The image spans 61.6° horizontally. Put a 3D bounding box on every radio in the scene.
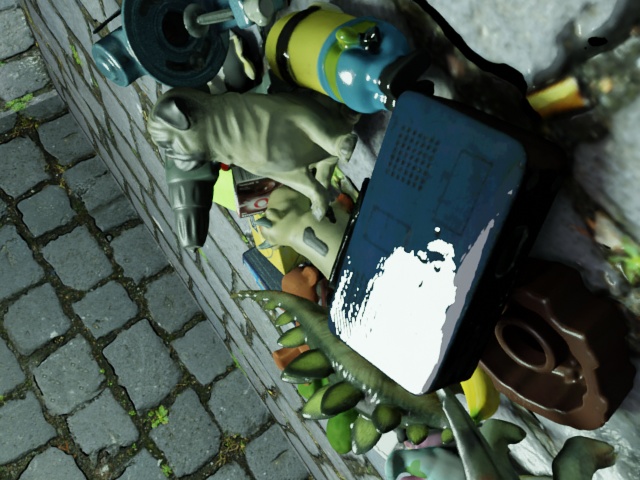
[{"bbox_3d":[0.096,0.005,0.448,0.131,0.073,0.229,35,118,40],"label":"radio"}]

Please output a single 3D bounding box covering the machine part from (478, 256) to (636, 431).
[{"bbox_3d":[0.201,0.089,0.502,0.179,0.056,0.179,45,155,27],"label":"machine part"}]

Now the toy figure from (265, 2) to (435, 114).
[{"bbox_3d":[0.020,-0.167,0.494,0.180,0.089,0.082,43,140,41],"label":"toy figure"}]

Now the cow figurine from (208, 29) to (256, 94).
[{"bbox_3d":[-0.127,-0.221,0.776,0.098,0.068,0.167,18,143,22],"label":"cow figurine"}]

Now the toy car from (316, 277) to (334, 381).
[{"bbox_3d":[0.028,0.159,0.907,0.089,0.053,0.202,-149,54,-74],"label":"toy car"}]

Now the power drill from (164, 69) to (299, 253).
[{"bbox_3d":[-0.114,-0.116,0.693,0.207,0.086,0.232,-19,76,32],"label":"power drill"}]

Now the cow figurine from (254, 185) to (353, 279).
[{"bbox_3d":[-0.001,-0.002,0.721,0.195,0.127,0.085,44,152,26],"label":"cow figurine"}]

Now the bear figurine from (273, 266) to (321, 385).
[{"bbox_3d":[-0.036,0.143,0.987,0.120,0.132,0.195,16,134,51],"label":"bear figurine"}]

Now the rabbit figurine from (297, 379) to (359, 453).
[{"bbox_3d":[0.033,0.323,1.053,0.159,0.121,0.170,17,-115,-78],"label":"rabbit figurine"}]

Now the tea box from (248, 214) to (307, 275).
[{"bbox_3d":[-0.074,-0.035,0.917,0.098,0.068,0.169,39,153,39],"label":"tea box"}]

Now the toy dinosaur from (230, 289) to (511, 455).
[{"bbox_3d":[0.047,0.157,0.739,0.472,0.198,0.104,32,144,45],"label":"toy dinosaur"}]

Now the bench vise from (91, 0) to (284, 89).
[{"bbox_3d":[-0.114,-0.235,0.557,0.241,0.224,0.128,14,132,45],"label":"bench vise"}]

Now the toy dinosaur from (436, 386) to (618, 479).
[{"bbox_3d":[0.224,0.287,0.467,0.405,0.192,0.131,30,145,3],"label":"toy dinosaur"}]

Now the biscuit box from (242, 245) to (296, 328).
[{"bbox_3d":[-0.086,0.097,1.131,0.203,0.063,0.059,51,159,17],"label":"biscuit box"}]

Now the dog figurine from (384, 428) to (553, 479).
[{"bbox_3d":[0.212,0.314,0.738,0.219,0.191,0.108,1,124,25],"label":"dog figurine"}]

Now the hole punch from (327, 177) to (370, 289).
[{"bbox_3d":[0.068,-0.001,0.588,0.092,0.142,0.115,17,106,6],"label":"hole punch"}]

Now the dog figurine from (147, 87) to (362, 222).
[{"bbox_3d":[-0.062,-0.123,0.554,0.191,0.172,0.121,21,116,-5],"label":"dog figurine"}]
